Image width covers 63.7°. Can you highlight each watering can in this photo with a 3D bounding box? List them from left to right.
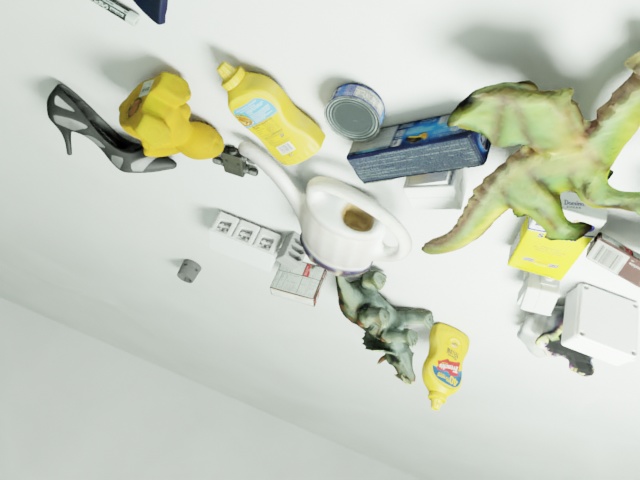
[{"bbox_3d":[0.003,-0.048,0.944,0.349,0.106,0.219,29,150,11],"label":"watering can"}]

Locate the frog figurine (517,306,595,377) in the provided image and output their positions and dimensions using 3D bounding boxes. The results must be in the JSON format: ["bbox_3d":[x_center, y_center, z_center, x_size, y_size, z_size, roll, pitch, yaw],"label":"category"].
[{"bbox_3d":[0.465,0.184,1.016,0.137,0.122,0.160,12,-176,2],"label":"frog figurine"}]

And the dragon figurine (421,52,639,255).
[{"bbox_3d":[0.252,-0.103,0.644,0.406,0.125,0.239,-24,125,32],"label":"dragon figurine"}]
